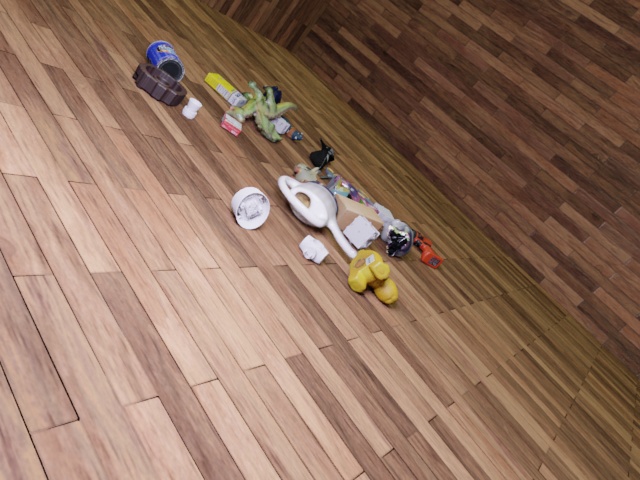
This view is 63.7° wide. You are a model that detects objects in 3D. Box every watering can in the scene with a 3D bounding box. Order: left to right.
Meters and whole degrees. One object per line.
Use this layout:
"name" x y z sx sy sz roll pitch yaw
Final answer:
"watering can" 0.005 -0.083 1.646 0.348 0.103 0.227 44 21 2

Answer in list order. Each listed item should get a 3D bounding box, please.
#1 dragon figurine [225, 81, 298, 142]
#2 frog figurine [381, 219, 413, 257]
"dragon figurine" -0.216 -0.507 2.123 0.410 0.121 0.246 5 67 -45
"frog figurine" 0.294 -0.012 1.964 0.161 0.122 0.137 -56 128 -78
